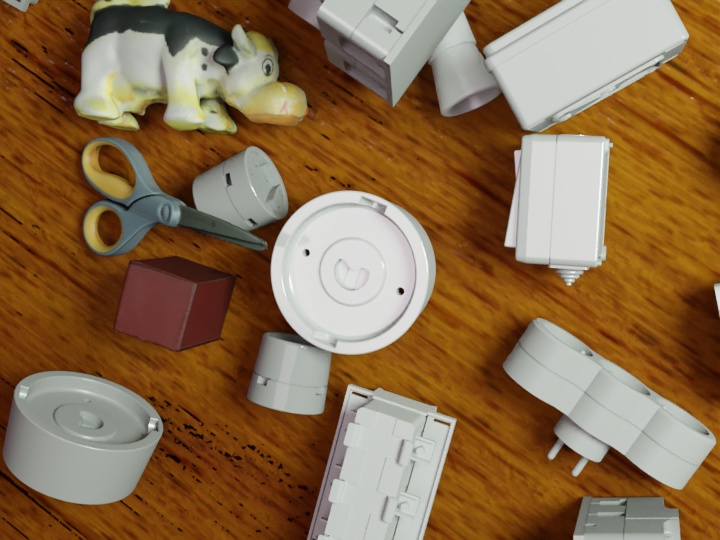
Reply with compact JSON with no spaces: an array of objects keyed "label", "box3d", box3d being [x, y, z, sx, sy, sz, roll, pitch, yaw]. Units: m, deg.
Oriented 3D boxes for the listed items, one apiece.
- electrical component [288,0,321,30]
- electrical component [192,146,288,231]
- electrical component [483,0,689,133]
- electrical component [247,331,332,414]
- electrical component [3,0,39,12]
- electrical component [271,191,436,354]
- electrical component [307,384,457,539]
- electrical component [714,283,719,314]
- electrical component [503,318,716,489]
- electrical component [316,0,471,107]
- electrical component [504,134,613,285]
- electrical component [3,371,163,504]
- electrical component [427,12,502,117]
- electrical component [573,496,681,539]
[{"label":"electrical component","box3d":[0.004,-0.189,0.727,0.079,0.043,0.077,36,102,10]},{"label":"electrical component","box3d":[-0.085,-0.053,0.757,0.047,0.055,0.055,-22,88,20]},{"label":"electrical component","box3d":[0.139,-0.133,0.660,0.109,0.109,0.056,-29,89,15]},{"label":"electrical component","box3d":[-0.048,0.071,0.756,0.055,0.055,0.047,13,94,14]},{"label":"electrical component","box3d":[-0.263,-0.224,0.789,0.081,0.064,0.042,31,101,11]},{"label":"electrical component","box3d":[0.000,0.000,0.733,0.108,0.060,0.108,1,94,15]},{"label":"electrical component","box3d":[0.010,0.150,0.739,0.079,0.063,0.121,17,98,14]},{"label":"electrical component","box3d":[0.257,0.042,0.667,0.057,0.058,0.078,-12,91,19]},{"label":"electrical component","box3d":[0.152,0.100,0.702,0.138,0.052,0.073,35,103,11]},{"label":"electrical component","box3d":[0.049,-0.201,0.648,0.060,0.105,0.186,36,88,5]},{"label":"electrical component","box3d":[0.128,-0.038,0.694,0.061,0.062,0.096,4,95,15]},{"label":"electrical component","box3d":[-0.204,0.126,0.777,0.108,0.108,0.060,26,106,12]},{"label":"electrical component","box3d":[0.063,-0.141,0.716,0.044,0.044,0.065,-24,83,16]},{"label":"electrical component","box3d":[0.176,0.229,0.685,0.062,0.089,0.150,-4,93,16]}]
